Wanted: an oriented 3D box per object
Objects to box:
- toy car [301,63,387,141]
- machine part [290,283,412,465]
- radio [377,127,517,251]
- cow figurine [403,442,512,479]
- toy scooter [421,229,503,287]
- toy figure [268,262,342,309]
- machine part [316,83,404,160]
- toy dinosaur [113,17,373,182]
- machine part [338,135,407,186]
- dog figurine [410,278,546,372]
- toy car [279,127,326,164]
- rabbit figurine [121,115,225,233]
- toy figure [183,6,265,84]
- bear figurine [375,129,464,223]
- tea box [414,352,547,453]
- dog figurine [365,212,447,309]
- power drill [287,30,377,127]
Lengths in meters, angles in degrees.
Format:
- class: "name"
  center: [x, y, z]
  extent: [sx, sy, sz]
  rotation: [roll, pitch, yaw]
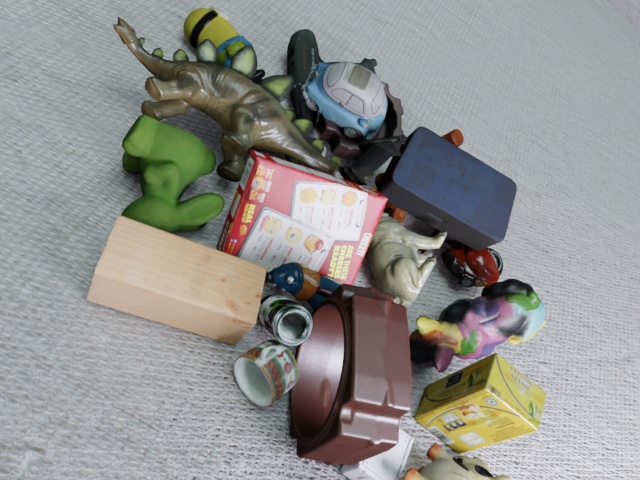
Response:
- class: "toy car"
  center: [0.056, -0.256, 0.931]
  extent: [0.161, 0.103, 0.109]
  rotation: [30, 65, -13]
- class: "machine part"
  center: [0.031, 0.173, 0.695]
  extent: [0.087, 0.201, 0.201]
  rotation: [15, 55, -19]
- class: "radio"
  center: [0.229, -0.091, 0.952]
  extent: [0.229, 0.073, 0.131]
  rotation: [28, 69, -10]
- class: "cow figurine"
  center: [0.189, 0.344, 0.728]
  extent: [0.127, 0.085, 0.195]
  rotation: [33, 16, 28]
- class: "toy scooter"
  center: [0.253, 0.021, 1.009]
  extent: [0.135, 0.075, 0.184]
  rotation: [-19, 68, -38]
- class: "toy figure"
  center: [-0.011, 0.073, 0.789]
  extent: [0.154, 0.064, 0.058]
  rotation: [33, 36, -30]
- class: "machine part"
  center: [0.075, -0.229, 1.018]
  extent: [0.179, 0.056, 0.179]
  rotation: [6, 74, -21]
- class: "toy dinosaur"
  center: [-0.114, -0.201, 0.868]
  extent: [0.471, 0.105, 0.198]
  rotation: [37, 58, -17]
- class: "machine part"
  center: [0.085, -0.137, 0.903]
  extent: [0.139, 0.084, 0.039]
  rotation: [-46, 127, -38]
- class: "dog figurine"
  center: [0.243, 0.141, 0.863]
  extent: [0.219, 0.191, 0.108]
  rotation: [-6, 69, -50]
- class: "toy car"
  center: [-0.080, -0.200, 0.972]
  extent: [0.202, 0.056, 0.073]
  rotation: [34, 56, -6]
- class: "rabbit figurine"
  center: [-0.227, -0.066, 0.782]
  extent: [0.159, 0.121, 0.170]
  rotation: [22, 70, -24]
- class: "toy figure"
  center: [-0.179, -0.356, 1.000]
  extent: [0.089, 0.082, 0.180]
  rotation: [-29, 80, -42]
- class: "bear figurine"
  center: [0.201, -0.121, 1.037]
  extent: [0.196, 0.132, 0.120]
  rotation: [-39, 110, -47]
- class: "tea box"
  center: [0.229, 0.242, 0.786]
  extent: [0.098, 0.169, 0.068]
  rotation: [40, 48, -4]
- class: "dog figurine"
  center: [0.096, 0.016, 0.918]
  extent: [0.191, 0.121, 0.172]
  rotation: [26, 46, 5]
- class: "power drill"
  center: [0.027, -0.314, 1.100]
  extent: [0.207, 0.086, 0.232]
  rotation: [-4, 69, -24]
